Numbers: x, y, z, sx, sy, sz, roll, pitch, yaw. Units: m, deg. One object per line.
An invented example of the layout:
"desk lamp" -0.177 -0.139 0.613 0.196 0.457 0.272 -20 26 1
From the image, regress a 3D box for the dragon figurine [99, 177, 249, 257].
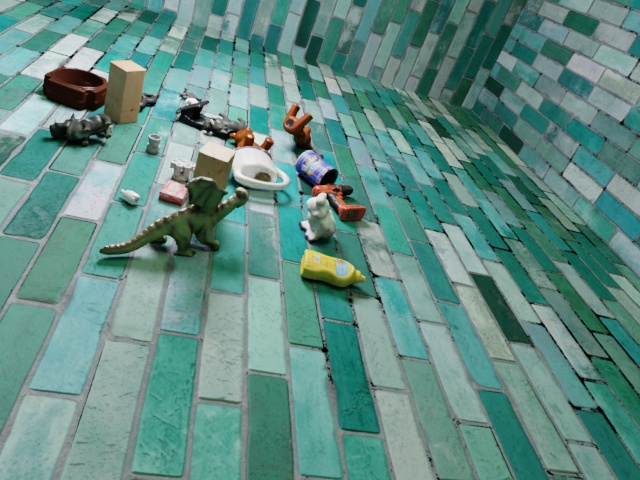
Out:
"dragon figurine" -0.349 -0.072 1.343 0.413 0.238 0.124 -13 49 -48

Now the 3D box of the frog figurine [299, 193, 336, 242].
"frog figurine" 0.005 -0.083 1.653 0.122 0.156 0.140 17 30 -11

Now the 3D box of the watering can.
"watering can" -0.272 -0.254 1.803 0.347 0.102 0.229 9 31 -22
